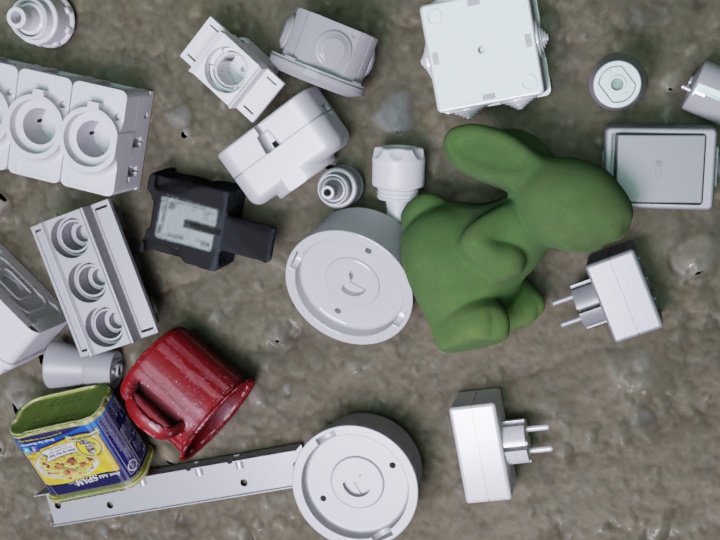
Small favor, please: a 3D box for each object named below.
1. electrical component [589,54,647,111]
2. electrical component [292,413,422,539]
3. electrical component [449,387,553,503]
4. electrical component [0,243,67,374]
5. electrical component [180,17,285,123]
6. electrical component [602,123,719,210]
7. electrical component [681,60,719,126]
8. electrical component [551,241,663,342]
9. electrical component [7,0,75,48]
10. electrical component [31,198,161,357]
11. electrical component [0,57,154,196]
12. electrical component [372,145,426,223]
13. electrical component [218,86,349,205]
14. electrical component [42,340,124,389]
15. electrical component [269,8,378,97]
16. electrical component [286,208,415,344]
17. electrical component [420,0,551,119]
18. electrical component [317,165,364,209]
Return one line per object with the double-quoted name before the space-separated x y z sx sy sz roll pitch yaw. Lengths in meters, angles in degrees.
"electrical component" 0.194 -0.141 0.811 0.044 0.065 0.044 3 101 13
"electrical component" 0.002 0.175 0.921 0.108 0.060 0.108 3 102 13
"electrical component" 0.121 0.143 0.893 0.076 0.047 0.083 -9 99 15
"electrical component" -0.328 0.031 0.964 0.113 0.078 0.057 45 105 2
"electrical component" -0.100 -0.163 0.878 0.081 0.064 0.042 43 106 2
"electrical component" 0.233 -0.079 0.816 0.096 0.061 0.061 2 101 13
"electrical component" 0.279 -0.127 0.806 0.078 0.040 0.040 25 105 7
"electrical component" 0.192 0.023 0.853 0.077 0.047 0.065 -21 95 17
"electrical component" -0.275 -0.213 0.912 0.048 0.062 0.048 3 101 13
"electrical component" -0.226 0.005 0.942 0.079 0.063 0.121 -18 96 16
"electrical component" -0.265 -0.125 0.927 0.150 0.062 0.089 14 104 11
"electrical component" 0.031 -0.070 0.876 0.043 0.043 0.062 4 103 13
"electrical component" -0.059 -0.099 0.884 0.095 0.053 0.059 -34 95 20
"electrical component" -0.249 0.088 0.976 0.065 0.044 0.044 4 102 8
"electrical component" -0.027 -0.172 0.852 0.080 0.080 0.051 23 100 8
"electrical component" 0.000 0.000 0.883 0.108 0.060 0.108 11 125 16
"electrical component" 0.097 -0.171 0.837 0.100 0.048 0.099 -9 99 15
"electrical component" -0.019 -0.067 0.879 0.035 0.061 0.035 3 101 13
